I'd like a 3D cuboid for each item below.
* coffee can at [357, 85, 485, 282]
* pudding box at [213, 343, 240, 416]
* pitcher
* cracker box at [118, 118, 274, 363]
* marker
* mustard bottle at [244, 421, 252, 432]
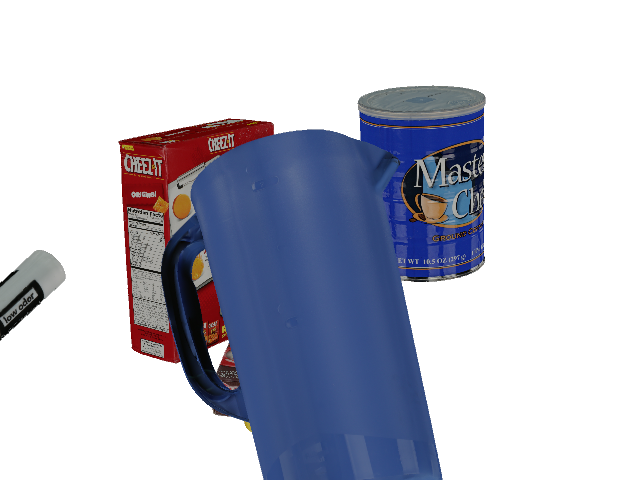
[{"bbox_3d":[0.084,-0.049,0.881,0.103,0.140,0.103,-3,19,1],"label":"coffee can"},{"bbox_3d":[-0.030,0.119,0.915,0.113,0.039,0.090,5,19,3],"label":"pudding box"},{"bbox_3d":[-0.011,0.063,0.705,0.144,0.243,0.149,-2,-25,-24],"label":"pitcher"},{"bbox_3d":[-0.119,-0.005,1.068,0.072,0.214,0.163,9,18,34],"label":"cracker box"},{"bbox_3d":[-0.153,0.047,0.447,0.020,0.020,0.121,0,36,38],"label":"marker"},{"bbox_3d":[-0.055,0.150,1.261,0.096,0.058,0.192,-8,30,-9],"label":"mustard bottle"}]
